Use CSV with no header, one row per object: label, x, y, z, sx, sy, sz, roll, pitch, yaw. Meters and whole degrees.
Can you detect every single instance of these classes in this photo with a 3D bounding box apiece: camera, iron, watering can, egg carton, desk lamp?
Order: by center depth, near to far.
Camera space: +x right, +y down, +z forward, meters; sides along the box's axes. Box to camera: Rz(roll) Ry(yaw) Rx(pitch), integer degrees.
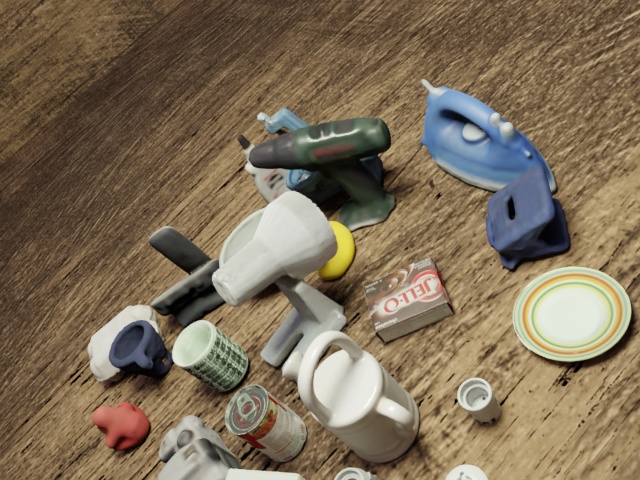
watering can,0.028,0.180,0.679,0.172,0.195,0.101,-11,46,30
camera,-0.186,0.331,0.778,0.137,0.101,0.142,-46,39,-9
desk lamp,-0.047,0.065,0.835,0.117,0.214,0.203,19,65,47
iron,0.250,-0.168,0.883,0.119,0.142,0.257,-42,39,-3
egg carton,-0.367,0.195,1.079,0.150,0.070,0.107,-40,39,-1

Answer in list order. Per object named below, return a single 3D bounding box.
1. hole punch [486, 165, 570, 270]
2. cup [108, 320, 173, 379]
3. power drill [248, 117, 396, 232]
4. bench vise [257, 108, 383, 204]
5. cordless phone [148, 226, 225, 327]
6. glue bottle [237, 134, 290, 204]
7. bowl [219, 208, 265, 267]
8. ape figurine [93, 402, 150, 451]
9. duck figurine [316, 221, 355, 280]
hole punch,0.272,-0.032,0.774,0.101,0.091,0.108,-18,43,25
cup,-0.296,0.204,0.993,0.092,0.095,0.117,-48,40,-11
power drill,0.026,-0.109,0.951,0.229,0.209,0.075,-19,43,24
bench vise,0.003,-0.168,1.017,0.207,0.220,0.121,-28,40,13
cordless phone,-0.264,0.058,1.036,0.147,0.186,0.094,-37,39,3
glue bottle,-0.108,-0.139,1.114,0.078,0.174,0.037,-46,39,-8
bowl,-0.093,0.023,1.024,0.167,0.075,0.167,-21,42,21
ape figurine,-0.330,0.297,0.932,0.075,0.092,0.078,-4,51,36
duck figurine,0.009,0.003,0.953,0.077,0.086,0.104,-11,47,31
